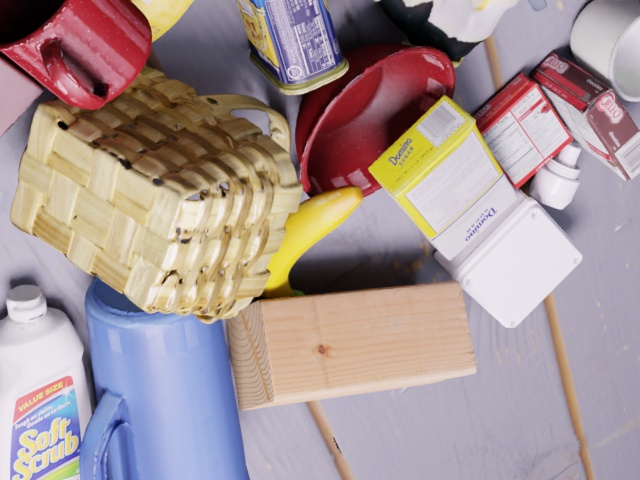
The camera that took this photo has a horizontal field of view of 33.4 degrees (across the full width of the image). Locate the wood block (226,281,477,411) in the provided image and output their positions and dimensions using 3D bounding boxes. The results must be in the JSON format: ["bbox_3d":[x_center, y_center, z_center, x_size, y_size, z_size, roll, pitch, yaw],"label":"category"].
[{"bbox_3d":[0.029,0.096,0.988,0.205,0.090,0.091,-4,78,-26],"label":"wood block"}]

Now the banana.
[{"bbox_3d":[-0.024,0.007,0.918,0.069,0.037,0.198,-14,158,-24],"label":"banana"}]

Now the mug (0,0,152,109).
[{"bbox_3d":[-0.161,-0.132,0.694,0.093,0.117,0.081,-32,141,13],"label":"mug"}]

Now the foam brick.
[{"bbox_3d":[-0.236,-0.115,0.743,0.053,0.078,0.051,-47,131,6],"label":"foam brick"}]

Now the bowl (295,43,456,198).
[{"bbox_3d":[0.034,-0.107,0.886,0.162,0.055,0.162,-30,149,-21],"label":"bowl"}]

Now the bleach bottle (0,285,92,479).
[{"bbox_3d":[-0.249,0.154,0.920,0.102,0.068,0.251,-11,122,-21],"label":"bleach bottle"}]

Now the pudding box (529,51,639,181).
[{"bbox_3d":[0.254,-0.115,0.993,0.039,0.090,0.113,-42,130,4],"label":"pudding box"}]

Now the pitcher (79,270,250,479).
[{"bbox_3d":[-0.140,0.144,0.923,0.145,0.149,0.243,-8,121,-7],"label":"pitcher"}]

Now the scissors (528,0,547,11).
[{"bbox_3d":[0.135,-0.258,0.844,0.016,0.096,0.201,-28,135,16],"label":"scissors"}]

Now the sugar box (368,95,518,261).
[{"bbox_3d":[0.114,-0.051,0.954,0.093,0.048,0.176,-43,153,3],"label":"sugar box"}]

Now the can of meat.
[{"bbox_3d":[-0.028,-0.170,0.803,0.057,0.102,0.084,-25,126,-10],"label":"can of meat"}]

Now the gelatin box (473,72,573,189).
[{"bbox_3d":[0.187,-0.102,1.004,0.073,0.030,0.089,-42,130,4],"label":"gelatin box"}]

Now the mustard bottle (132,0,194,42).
[{"bbox_3d":[-0.167,-0.219,0.725,0.191,0.058,0.096,29,111,-38],"label":"mustard bottle"}]
